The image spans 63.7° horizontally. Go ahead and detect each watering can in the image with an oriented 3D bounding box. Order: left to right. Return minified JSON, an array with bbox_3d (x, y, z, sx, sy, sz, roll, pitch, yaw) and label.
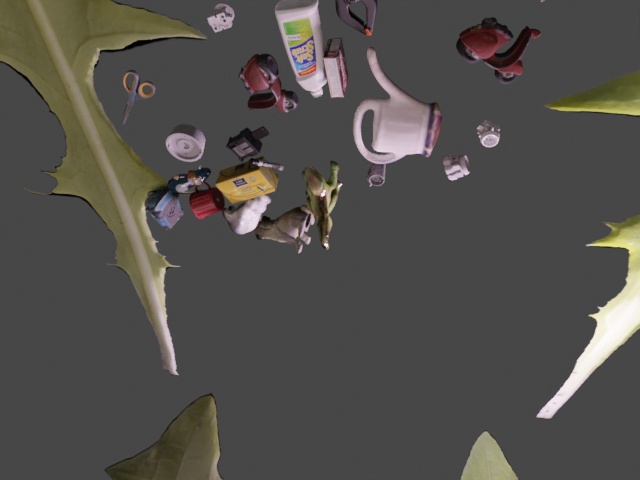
[{"bbox_3d":[0.199,-0.323,1.312,0.224,0.106,0.339,5,140,4],"label":"watering can"}]

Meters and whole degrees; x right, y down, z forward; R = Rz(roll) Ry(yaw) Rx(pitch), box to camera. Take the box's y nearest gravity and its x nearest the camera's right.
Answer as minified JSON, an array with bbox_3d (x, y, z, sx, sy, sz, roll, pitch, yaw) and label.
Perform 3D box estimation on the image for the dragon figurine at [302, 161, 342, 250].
[{"bbox_3d":[0.005,-0.078,1.543,0.122,0.249,0.400,-3,137,8],"label":"dragon figurine"}]

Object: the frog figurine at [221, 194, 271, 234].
[{"bbox_3d":[-0.224,-0.089,1.675,0.159,0.124,0.136,-16,167,16],"label":"frog figurine"}]
